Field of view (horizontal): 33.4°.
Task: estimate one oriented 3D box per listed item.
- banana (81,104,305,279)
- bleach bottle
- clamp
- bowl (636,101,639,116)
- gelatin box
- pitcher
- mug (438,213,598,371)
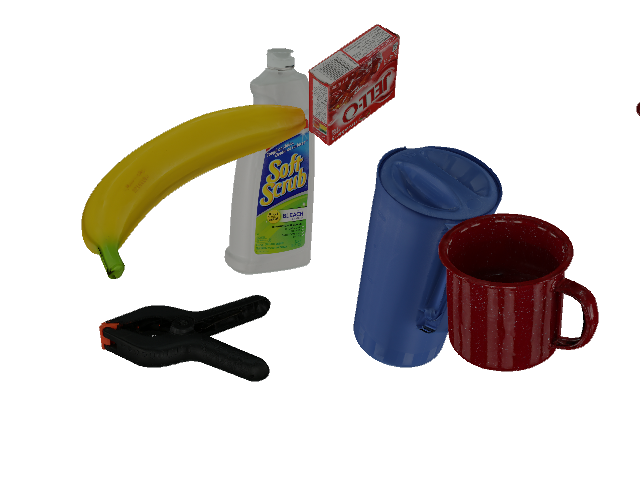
[{"bbox_3d":[-0.092,-0.043,0.701,0.070,0.037,0.197,33,53,17],"label":"banana"},{"bbox_3d":[-0.056,-0.091,1.219,0.102,0.251,0.068,-8,21,-26],"label":"bleach bottle"},{"bbox_3d":[-0.127,0.088,1.051,0.171,0.039,0.120,7,27,4],"label":"clamp"},{"bbox_3d":[0.370,-0.095,0.970,0.162,0.055,0.162,-4,23,1],"label":"bowl"},{"bbox_3d":[0.030,-0.136,0.931,0.089,0.073,0.030,-38,61,-26],"label":"gelatin box"},{"bbox_3d":[0.110,0.031,1.173,0.145,0.243,0.149,25,41,18],"label":"pitcher"},{"bbox_3d":[0.141,0.042,0.756,0.117,0.081,0.093,17,39,32],"label":"mug"}]
